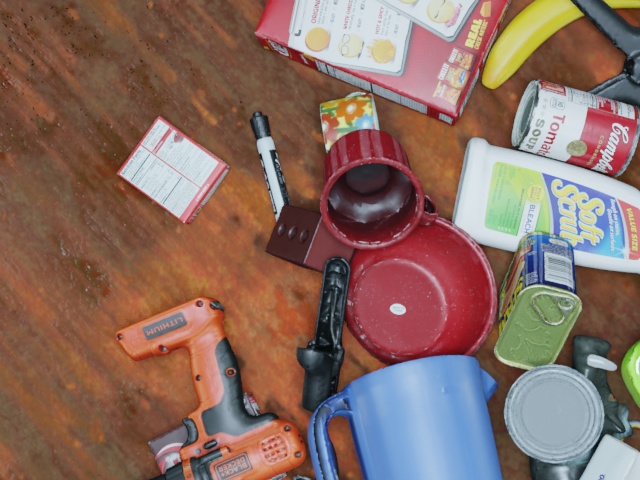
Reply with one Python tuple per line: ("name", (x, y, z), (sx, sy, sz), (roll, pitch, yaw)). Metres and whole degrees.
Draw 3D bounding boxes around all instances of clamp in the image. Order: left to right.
("clamp", (0.001, 0.113, 0.987), (0.039, 0.120, 0.171), (13, 131, 15))
("clamp", (0.300, -0.158, 1.030), (0.210, 0.036, 0.165), (12, 109, -3))

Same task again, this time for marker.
("marker", (-0.048, -0.071, 1.071), (0.020, 0.020, 0.121), (-15, 85, 3))

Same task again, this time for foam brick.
("foam brick", (-0.007, 0.001, 1.027), (0.051, 0.078, 0.053), (23, 86, -32))

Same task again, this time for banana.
("banana", (0.242, -0.216, 1.047), (0.198, 0.037, 0.069), (-22, 85, 3))

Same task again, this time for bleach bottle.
("bleach bottle", (0.257, -0.026, 1.021), (0.251, 0.068, 0.102), (11, 94, 3))

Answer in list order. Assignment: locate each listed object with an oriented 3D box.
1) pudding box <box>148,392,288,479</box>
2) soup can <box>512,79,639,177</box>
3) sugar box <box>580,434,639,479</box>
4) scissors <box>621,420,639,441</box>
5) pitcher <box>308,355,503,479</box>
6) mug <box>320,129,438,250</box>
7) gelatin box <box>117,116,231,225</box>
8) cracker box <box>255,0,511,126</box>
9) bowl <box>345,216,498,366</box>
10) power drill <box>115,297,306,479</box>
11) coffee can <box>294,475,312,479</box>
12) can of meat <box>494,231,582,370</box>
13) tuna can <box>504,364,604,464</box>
("pudding box", (-0.099, 0.214, 1.046), (0.113, 0.039, 0.090), (-27, 83, 1))
("soup can", (0.238, -0.105, 0.997), (0.102, 0.068, 0.068), (15, 88, -3))
("sugar box", (0.298, 0.250, 0.960), (0.176, 0.048, 0.093), (31, 88, -35))
("scissors", (0.247, 0.256, 1.027), (0.096, 0.016, 0.202), (30, 88, 8))
("pitcher", (0.095, 0.234, 0.948), (0.149, 0.144, 0.243), (-23, 65, 24))
("mug", (0.056, -0.047, 0.980), (0.117, 0.081, 0.093), (19, 117, -13))
("gelatin box", (-0.147, -0.070, 1.074), (0.089, 0.030, 0.073), (36, 91, 6))
("cracker box", (0.068, -0.228, 1.046), (0.214, 0.072, 0.164), (23, 88, 7))
("bowl", (0.083, 0.057, 1.007), (0.162, 0.055, 0.162), (5, 104, 22))
("power drill", (-0.127, 0.161, 1.010), (0.184, 0.057, 0.188), (-23, 81, 0))
("coffee can", (-0.018, 0.309, 1.002), (0.103, 0.103, 0.140), (32, 89, 6))
("can of meat", (0.200, 0.055, 0.985), (0.057, 0.084, 0.102), (14, 130, -1))
("tuna can", (0.207, 0.154, 0.947), (0.086, 0.033, 0.086), (-1, 81, 8))
